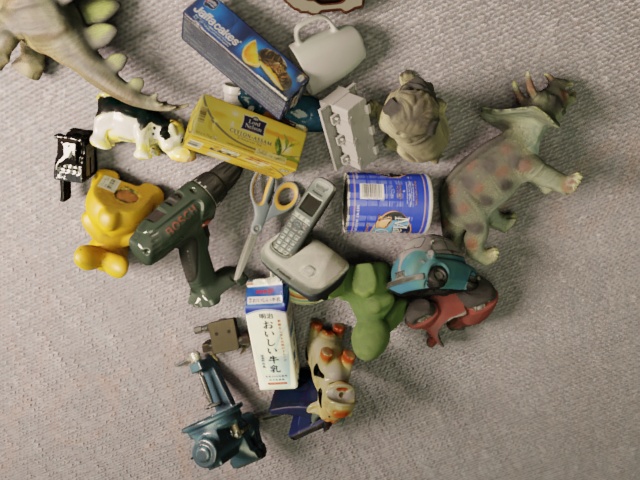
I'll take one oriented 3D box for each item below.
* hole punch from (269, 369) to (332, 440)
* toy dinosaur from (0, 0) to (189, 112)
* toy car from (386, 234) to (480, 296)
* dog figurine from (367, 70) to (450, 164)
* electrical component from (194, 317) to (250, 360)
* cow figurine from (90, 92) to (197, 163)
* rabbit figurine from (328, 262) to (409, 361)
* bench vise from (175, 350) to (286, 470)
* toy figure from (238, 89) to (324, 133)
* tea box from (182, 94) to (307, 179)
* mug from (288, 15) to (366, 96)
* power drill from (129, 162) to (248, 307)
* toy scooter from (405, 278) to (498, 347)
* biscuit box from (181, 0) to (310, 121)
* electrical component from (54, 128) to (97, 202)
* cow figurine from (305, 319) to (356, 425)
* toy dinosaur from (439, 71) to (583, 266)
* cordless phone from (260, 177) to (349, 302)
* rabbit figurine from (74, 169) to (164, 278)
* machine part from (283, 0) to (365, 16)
[{"bbox_3d":[-0.029,0.309,1.051,0.116,0.142,0.092,-30,107,22],"label":"hole punch"},{"bbox_3d":[-0.404,-0.328,0.773,0.198,0.105,0.471,-41,105,12],"label":"toy dinosaur"},{"bbox_3d":[0.193,0.041,0.916,0.161,0.109,0.103,3,76,-30],"label":"toy car"},{"bbox_3d":[0.155,-0.167,0.825,0.172,0.191,0.121,36,107,-18],"label":"dog figurine"},{"bbox_3d":[-0.184,0.191,1.039,0.102,0.045,0.078,-18,84,2],"label":"electrical component"},{"bbox_3d":[-0.279,-0.180,0.869,0.167,0.068,0.098,11,105,-8],"label":"cow figurine"},{"bbox_3d":[0.084,0.127,0.969,0.121,0.159,0.170,-8,84,33],"label":"rabbit figurine"},{"bbox_3d":[-0.189,0.325,1.041,0.129,0.223,0.240,-30,79,26],"label":"bench vise"},{"bbox_3d":[-0.058,-0.209,0.861,0.154,0.064,0.057,10,134,-15],"label":"toy figure"},{"bbox_3d":[-0.119,-0.157,0.842,0.169,0.098,0.068,16,82,-23],"label":"tea box"},{"bbox_3d":[0.010,-0.294,0.825,0.107,0.081,0.109,-27,127,-3],"label":"mug"},{"bbox_3d":[-0.191,-0.001,0.911,0.232,0.086,0.207,-39,135,-30],"label":"power drill"},{"bbox_3d":[0.250,0.147,1.022,0.184,0.075,0.135,-17,132,-6],"label":"toy scooter"},{"bbox_3d":[-0.113,-0.273,0.802,0.202,0.063,0.059,40,67,-1],"label":"biscuit box"},{"bbox_3d":[-0.401,-0.119,0.882,0.048,0.075,0.119,7,107,-5],"label":"electrical component"},{"bbox_3d":[0.017,0.249,0.989,0.085,0.195,0.127,7,114,-16],"label":"cow figurine"},{"bbox_3d":[0.282,-0.092,0.908,0.192,0.131,0.404,40,116,0],"label":"toy dinosaur"},{"bbox_3d":[-0.002,-0.002,0.904,0.147,0.088,0.184,34,98,30],"label":"cordless phone"},{"bbox_3d":[-0.345,-0.006,0.905,0.122,0.162,0.173,17,129,-22],"label":"rabbit figurine"},{"bbox_3d":[0.010,-0.418,0.787,0.179,0.056,0.179,-1,114,-2],"label":"machine part"}]
